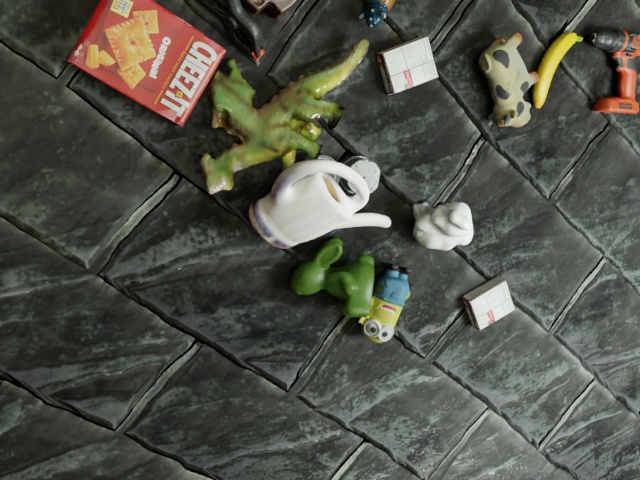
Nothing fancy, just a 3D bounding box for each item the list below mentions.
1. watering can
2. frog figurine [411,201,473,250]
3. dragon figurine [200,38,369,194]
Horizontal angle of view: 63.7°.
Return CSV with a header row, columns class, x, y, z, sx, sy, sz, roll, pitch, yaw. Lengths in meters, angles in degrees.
class,x,y,z,sx,sy,sz,roll,pitch,yaw
watering can,0.003,-0.051,1.022,0.223,0.106,0.343,-25,151,18
frog figurine,0.274,-0.026,1.106,0.136,0.161,0.122,23,97,-21
dragon figurine,-0.092,-0.257,0.978,0.242,0.122,0.412,28,83,-13
